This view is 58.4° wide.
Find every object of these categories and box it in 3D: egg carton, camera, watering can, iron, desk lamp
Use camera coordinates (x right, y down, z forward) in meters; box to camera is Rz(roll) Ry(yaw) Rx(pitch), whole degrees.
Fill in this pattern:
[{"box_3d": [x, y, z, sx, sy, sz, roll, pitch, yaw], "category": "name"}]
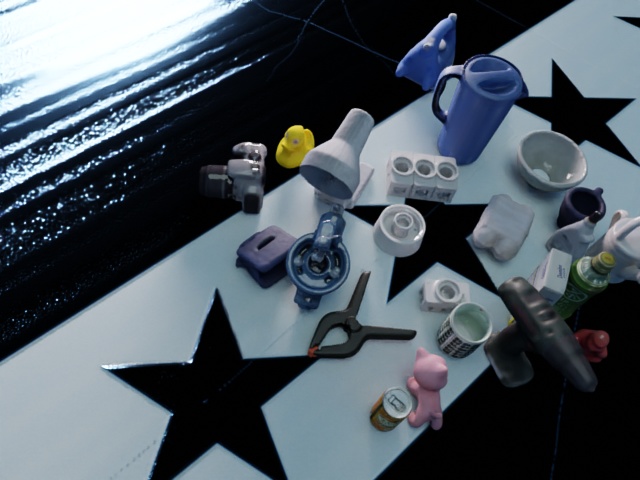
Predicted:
[{"box_3d": [0.398, -0.028, 1.243, 0.107, 0.069, 0.150, 29, 60, 9], "category": "egg carton"}, {"box_3d": [-0.182, -0.140, 1.205, 0.137, 0.101, 0.143, 3, 60, -6], "category": "camera"}, {"box_3d": [0.647, 0.012, 1.183, 0.101, 0.194, 0.172, -16, 63, -16], "category": "watering can"}, {"box_3d": [0.299, -0.503, 1.462, 0.118, 0.141, 0.259, 30, 60, 10], "category": "iron"}, {"box_3d": [0.044, -0.156, 1.181, 0.118, 0.213, 0.203, 26, 60, 8], "category": "desk lamp"}]

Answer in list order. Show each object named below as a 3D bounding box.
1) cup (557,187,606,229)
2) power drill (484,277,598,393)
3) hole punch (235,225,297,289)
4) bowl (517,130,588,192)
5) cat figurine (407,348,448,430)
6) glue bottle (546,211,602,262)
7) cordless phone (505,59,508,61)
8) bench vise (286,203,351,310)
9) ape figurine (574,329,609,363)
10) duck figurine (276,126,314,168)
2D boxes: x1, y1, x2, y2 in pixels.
[{"box_3d": [0.577, -0.065, 1.275, 0.118, 0.095, 0.091, -38, 71, -25], "category": "cup"}, {"box_3d": [0.382, 0.190, 1.032, 0.076, 0.208, 0.229, -17, 64, -17], "category": "power drill"}, {"box_3d": [-0.104, 0.024, 1.127, 0.109, 0.091, 0.101, -38, 71, -25], "category": "hole punch"}, {"box_3d": [0.530, -0.172, 1.342, 0.167, 0.075, 0.167, 4, 60, -6], "category": "bowl"}, {"box_3d": [0.197, 0.261, 1.017, 0.067, 0.118, 0.128, 2, 60, -7], "category": "cat figurine"}, {"box_3d": [0.536, -0.009, 1.191, 0.037, 0.173, 0.078, -14, 63, -15], "category": "glue bottle"}, {"box_3d": [0.422, -0.378, 1.382, 0.094, 0.185, 0.147, 11, 59, -1], "category": "cordless phone"}, {"box_3d": [-0.002, 0.003, 1.079, 0.121, 0.220, 0.207, 2, 60, -6], "category": "bench vise"}, {"box_3d": [0.526, 0.203, 1.114, 0.077, 0.092, 0.076, 33, 61, 11], "category": "ape figurine"}, {"box_3d": [-0.053, -0.221, 1.280, 0.077, 0.086, 0.105, 37, 62, 13], "category": "duck figurine"}]
